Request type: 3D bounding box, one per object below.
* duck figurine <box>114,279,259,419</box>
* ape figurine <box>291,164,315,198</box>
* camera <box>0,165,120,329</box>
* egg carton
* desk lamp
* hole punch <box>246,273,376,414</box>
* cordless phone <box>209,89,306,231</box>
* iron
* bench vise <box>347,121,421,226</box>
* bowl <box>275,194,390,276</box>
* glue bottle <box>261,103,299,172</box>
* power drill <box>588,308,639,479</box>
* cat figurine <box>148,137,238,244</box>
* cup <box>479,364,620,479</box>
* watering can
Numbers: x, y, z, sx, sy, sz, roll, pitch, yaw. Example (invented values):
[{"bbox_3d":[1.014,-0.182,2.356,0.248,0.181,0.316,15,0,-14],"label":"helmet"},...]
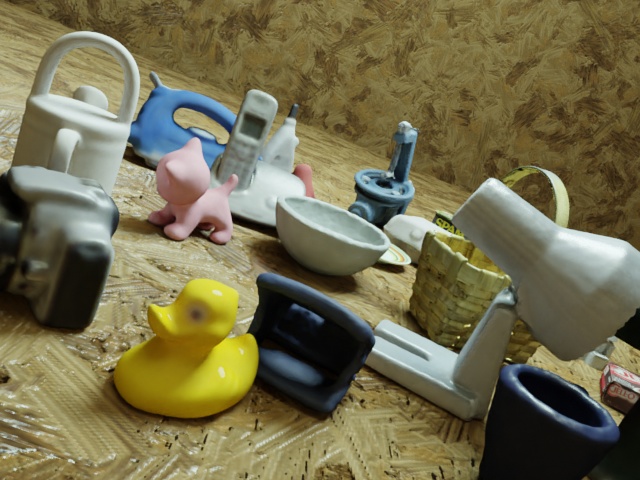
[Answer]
[{"bbox_3d":[-0.083,0.069,0.402,0.105,0.086,0.077,8,21,-43],"label":"duck figurine"},{"bbox_3d":[-0.038,-0.088,0.995,0.078,0.092,0.076,18,16,-17],"label":"ape figurine"},{"bbox_3d":[-0.235,-0.012,0.431,0.137,0.101,0.142,11,19,-38],"label":"camera"},{"bbox_3d":[0.190,0.007,1.042,0.149,0.069,0.108,33,18,33],"label":"egg carton"},{"bbox_3d":[0.173,0.062,0.550,0.203,0.213,0.118,26,15,12],"label":"desk lamp"},{"bbox_3d":[-0.008,0.073,0.484,0.108,0.091,0.101,26,15,12],"label":"hole punch"},{"bbox_3d":[-0.079,-0.115,0.847,0.148,0.185,0.094,19,16,-15],"label":"cordless phone"},{"bbox_3d":[-0.193,-0.174,0.969,0.259,0.141,0.118,18,16,-17],"label":"iron"},{"bbox_3d":[0.141,-0.131,1.155,0.121,0.220,0.208,25,15,9],"label":"bench vise"},{"bbox_3d":[0.007,0.003,0.781,0.167,0.075,0.167,21,15,-6],"label":"bowl"},{"bbox_3d":[-0.074,-0.174,1.081,0.078,0.173,0.037,8,21,-44],"label":"glue bottle"},{"bbox_3d":[0.334,0.151,0.489,0.076,0.208,0.228,11,19,-36],"label":"power drill"},{"bbox_3d":[-0.151,-0.062,0.691,0.067,0.118,0.128,34,19,36],"label":"cat figurine"},{"bbox_3d":[0.171,0.157,0.449,0.091,0.095,0.118,33,18,33],"label":"cup"},{"bbox_3d":[-0.250,-0.116,0.586,0.101,0.194,0.172,9,20,-42],"label":"watering can"}]
